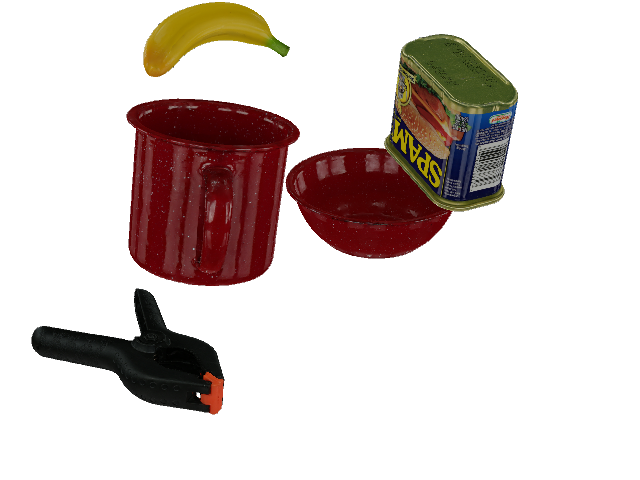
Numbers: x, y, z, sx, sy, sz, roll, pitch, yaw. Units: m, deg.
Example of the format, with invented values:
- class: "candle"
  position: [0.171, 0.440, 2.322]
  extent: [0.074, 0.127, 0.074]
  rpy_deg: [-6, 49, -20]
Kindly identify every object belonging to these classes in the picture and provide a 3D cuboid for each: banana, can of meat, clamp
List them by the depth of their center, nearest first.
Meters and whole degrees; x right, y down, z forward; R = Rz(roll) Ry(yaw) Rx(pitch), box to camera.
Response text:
- class: "can of meat"
  position: [0.091, -0.084, 0.748]
  extent: [0.057, 0.084, 0.102]
  rpy_deg: [-14, 43, -22]
- class: "clamp"
  position: [-0.136, 0.088, 0.871]
  extent: [0.172, 0.039, 0.120]
  rpy_deg: [22, 36, 26]
- class: "banana"
  position: [-0.109, -0.199, 1.029]
  extent: [0.070, 0.037, 0.197]
  rpy_deg: [44, 38, 20]

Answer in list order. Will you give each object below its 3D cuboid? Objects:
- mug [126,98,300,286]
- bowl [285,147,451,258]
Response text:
- class: "mug"
  position: [-0.060, -0.022, 0.576]
  extent: [0.093, 0.081, 0.117]
  rpy_deg: [3, 21, -14]
- class: "bowl"
  position: [0.049, -0.028, 0.965]
  extent: [0.162, 0.055, 0.162]
  rpy_deg: [1, 27, -1]
